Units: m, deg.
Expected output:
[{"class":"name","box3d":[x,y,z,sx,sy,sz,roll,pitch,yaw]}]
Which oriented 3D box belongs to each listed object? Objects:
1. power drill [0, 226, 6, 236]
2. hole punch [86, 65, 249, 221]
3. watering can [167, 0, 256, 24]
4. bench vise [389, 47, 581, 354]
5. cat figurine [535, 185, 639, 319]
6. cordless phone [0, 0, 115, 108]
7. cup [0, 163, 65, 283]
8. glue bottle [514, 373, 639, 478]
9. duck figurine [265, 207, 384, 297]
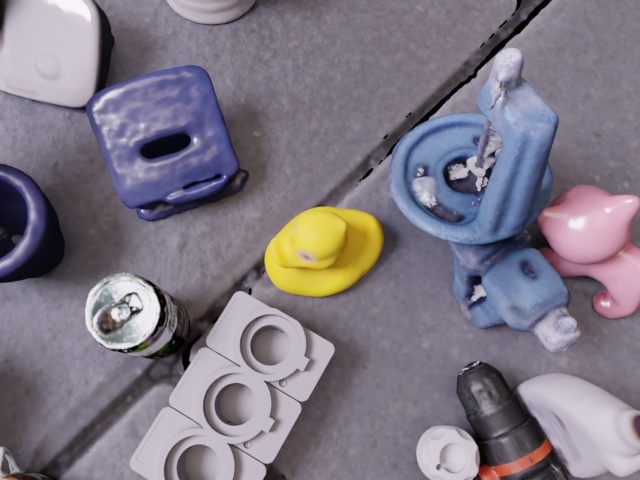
[{"class":"power drill","box3d":[-0.313,-0.047,0.406,0.230,0.208,0.075,-39,79,-11]},{"class":"hole punch","box3d":[-0.125,-0.080,0.483,0.109,0.091,0.101,-20,77,-7]},{"class":"watering can","box3d":[-0.113,-0.287,0.486,0.173,0.194,0.101,12,75,1]},{"class":"bench vise","box3d":[0.140,-0.029,0.414,0.121,0.220,0.207,-43,80,-12]},{"class":"cat figurine","box3d":[0.229,0.002,0.462,0.127,0.118,0.067,31,76,6]},{"class":"cordless phone","box3d":[-0.257,-0.195,0.460,0.147,0.185,0.094,13,75,2]},{"class":"cup","box3d":[-0.253,-0.013,0.458,0.092,0.095,0.117,-32,78,-10]},{"class":"glue bottle","box3d":[0.192,0.130,0.397,0.037,0.173,0.078,-24,77,-8]},{"class":"duck figurine","box3d":[0.004,0.002,0.469,0.104,0.086,0.077,-18,76,-7]}]
